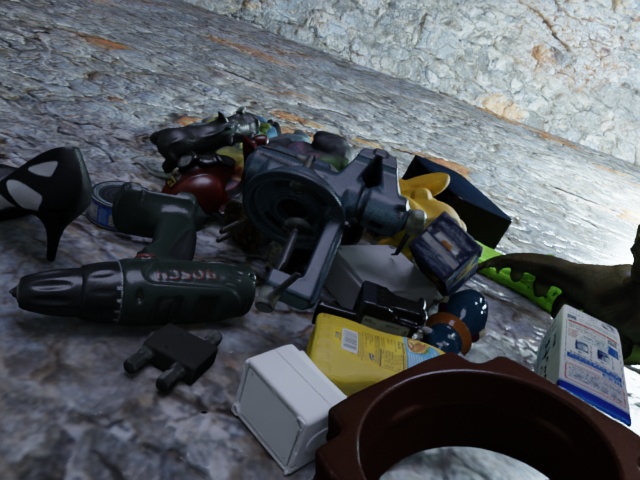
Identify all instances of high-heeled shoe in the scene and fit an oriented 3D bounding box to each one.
[{"bbox_3d":[-0.339,-0.081,0.607,0.249,0.145,0.086,35,30,28],"label":"high-heeled shoe"}]

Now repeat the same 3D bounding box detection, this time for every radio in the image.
[{"bbox_3d":[0.251,-0.077,1.029,0.131,0.073,0.230,17,23,-24],"label":"radio"}]

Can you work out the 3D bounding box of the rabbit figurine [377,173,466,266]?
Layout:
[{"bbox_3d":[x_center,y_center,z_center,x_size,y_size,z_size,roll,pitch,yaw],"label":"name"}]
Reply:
[{"bbox_3d":[0.131,-0.053,0.822,0.162,0.121,0.173,-24,42,-24],"label":"rabbit figurine"}]

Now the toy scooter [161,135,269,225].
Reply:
[{"bbox_3d":[-0.132,-0.088,0.762,0.184,0.135,0.075,-3,34,-34],"label":"toy scooter"}]

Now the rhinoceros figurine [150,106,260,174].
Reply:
[{"bbox_3d":[-0.187,-0.173,0.891,0.190,0.073,0.112,-25,3,-39],"label":"rhinoceros figurine"}]

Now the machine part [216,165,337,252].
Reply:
[{"bbox_3d":[-0.047,-0.051,0.761,0.079,0.079,0.243,34,46,30],"label":"machine part"}]

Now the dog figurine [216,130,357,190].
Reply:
[{"bbox_3d":[-0.069,-0.114,0.877,0.192,0.108,0.219,16,24,38],"label":"dog figurine"}]

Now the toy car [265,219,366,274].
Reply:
[{"bbox_3d":[-0.002,-0.002,0.743,0.056,0.073,0.201,35,31,28],"label":"toy car"}]

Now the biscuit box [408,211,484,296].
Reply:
[{"bbox_3d":[0.161,0.027,0.684,0.063,0.059,0.202,48,3,19],"label":"biscuit box"}]

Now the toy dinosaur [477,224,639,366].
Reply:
[{"bbox_3d":[0.410,0.084,0.687,0.105,0.198,0.472,-6,26,-41],"label":"toy dinosaur"}]

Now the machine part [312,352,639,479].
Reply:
[{"bbox_3d":[0.113,0.178,0.383,0.201,0.087,0.201,-15,25,-29],"label":"machine part"}]

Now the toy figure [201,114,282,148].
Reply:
[{"bbox_3d":[-0.150,-0.199,1.031,0.180,0.082,0.089,-5,32,-43],"label":"toy figure"}]

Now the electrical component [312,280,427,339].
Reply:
[{"bbox_3d":[0.052,0.089,0.601,0.119,0.074,0.048,14,26,0],"label":"electrical component"}]

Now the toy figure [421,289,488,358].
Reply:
[{"bbox_3d":[0.162,0.108,0.647,0.064,0.057,0.154,16,27,29],"label":"toy figure"}]

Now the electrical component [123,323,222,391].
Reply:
[{"bbox_3d":[-0.135,0.105,0.508,0.063,0.021,0.094,24,27,14],"label":"electrical component"}]

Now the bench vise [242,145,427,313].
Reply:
[{"bbox_3d":[0.002,-0.011,0.596,0.224,0.128,0.241,27,50,-6],"label":"bench vise"}]

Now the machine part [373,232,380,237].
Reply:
[{"bbox_3d":[0.134,-0.016,0.900,0.139,0.039,0.084,22,18,14],"label":"machine part"}]

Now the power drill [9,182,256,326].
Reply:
[{"bbox_3d":[-0.193,0.013,0.589,0.232,0.086,0.207,8,24,-23],"label":"power drill"}]
